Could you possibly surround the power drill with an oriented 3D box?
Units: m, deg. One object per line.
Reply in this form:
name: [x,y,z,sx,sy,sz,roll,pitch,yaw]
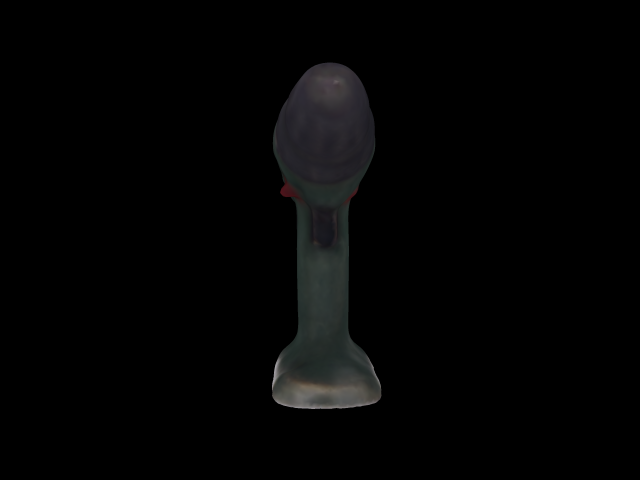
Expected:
power drill: [0.004,0.001,0.400,0.075,0.208,0.229,0,7,-3]
